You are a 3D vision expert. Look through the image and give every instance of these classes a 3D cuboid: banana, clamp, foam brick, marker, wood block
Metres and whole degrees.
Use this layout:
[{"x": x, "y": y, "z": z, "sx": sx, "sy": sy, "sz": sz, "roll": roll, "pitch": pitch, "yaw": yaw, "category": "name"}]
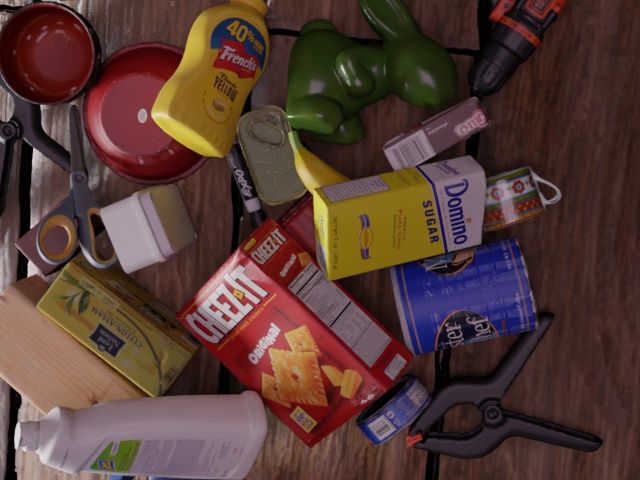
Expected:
[{"x": 0.048, "y": -0.051, "z": 1.122, "sx": 0.197, "sy": 0.037, "sz": 0.069, "roll": 23, "pitch": 72, "yaw": -28, "category": "banana"}, {"x": 0.200, "y": 0.195, "z": 1.187, "sx": 0.210, "sy": 0.036, "sz": 0.164, "roll": -28, "pitch": 92, "yaw": 8, "category": "clamp"}, {"x": -0.292, "y": -0.005, "z": 1.204, "sx": 0.078, "sy": 0.051, "sz": 0.053, "roll": -40, "pitch": 93, "yaw": 9, "category": "foam brick"}, {"x": -0.083, "y": -0.063, "z": 1.193, "sx": 0.020, "sy": 0.020, "sz": 0.121, "roll": -20, "pitch": 94, "yaw": 7, "category": "marker"}, {"x": -0.334, "y": -0.120, "z": 1.202, "sx": 0.120, "sy": 0.039, "sz": 0.171, "roll": -13, "pitch": 96, "yaw": -3, "category": "clamp"}, {"x": -0.284, "y": 0.143, "z": 1.202, "sx": 0.206, "sy": 0.090, "sz": 0.091, "roll": 42, "pitch": 98, "yaw": 0, "category": "wood block"}]

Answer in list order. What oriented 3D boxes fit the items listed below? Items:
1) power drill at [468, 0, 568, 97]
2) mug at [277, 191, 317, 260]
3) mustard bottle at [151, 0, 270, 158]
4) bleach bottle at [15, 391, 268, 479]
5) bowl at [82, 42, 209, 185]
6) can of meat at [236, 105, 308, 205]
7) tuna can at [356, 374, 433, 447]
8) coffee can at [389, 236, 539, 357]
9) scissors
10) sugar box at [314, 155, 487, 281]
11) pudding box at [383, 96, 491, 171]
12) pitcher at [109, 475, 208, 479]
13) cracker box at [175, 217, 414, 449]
[{"x": 0.163, "y": -0.270, "z": 1.125, "sx": 0.187, "sy": 0.057, "sz": 0.184, "roll": 35, "pitch": 95, "yaw": -2, "category": "power drill"}, {"x": -0.008, "y": 0.001, "z": 1.158, "sx": 0.117, "sy": 0.093, "sz": 0.081, "roll": -43, "pitch": 96, "yaw": 4, "category": "mug"}, {"x": -0.103, "y": -0.191, "z": 1.138, "sx": 0.058, "sy": 0.096, "sz": 0.191, "roll": 8, "pitch": 70, "yaw": 45, "category": "mustard bottle"}, {"x": -0.188, "y": 0.203, "z": 1.120, "sx": 0.250, "sy": 0.068, "sz": 0.103, "roll": 7, "pitch": 126, "yaw": -24, "category": "bleach bottle"}, {"x": -0.191, "y": -0.138, "z": 1.177, "sx": 0.162, "sy": 0.055, "sz": 0.162, "roll": 1, "pitch": 97, "yaw": 5, "category": "bowl"}, {"x": -0.046, "y": -0.093, "z": 1.152, "sx": 0.057, "sy": 0.084, "sz": 0.102, "roll": -19, "pitch": 94, "yaw": 7, "category": "can of meat"}, {"x": 0.081, "y": 0.187, "z": 1.173, "sx": 0.086, "sy": 0.086, "sz": 0.034, "roll": -41, "pitch": 91, "yaw": 9, "category": "tuna can"}, {"x": 0.153, "y": 0.061, "z": 1.142, "sx": 0.140, "sy": 0.102, "sz": 0.103, "roll": -13, "pitch": 95, "yaw": 7, "category": "coffee can"}, {"x": -0.279, "y": -0.054, "z": 1.162, "sx": 0.096, "sy": 0.016, "sz": 0.202, "roll": -18, "pitch": 70, "yaw": -21, "category": "scissors"}, {"x": 0.082, "y": -0.023, "z": 1.089, "sx": 0.176, "sy": 0.048, "sz": 0.093, "roll": -12, "pitch": 126, "yaw": -14, "category": "sugar box"}, {"x": 0.123, "y": -0.111, "z": 1.131, "sx": 0.113, "sy": 0.090, "sz": 0.039, "roll": -27, "pitch": 93, "yaw": 8, "category": "pudding box"}, {"x": -0.188, "y": 0.336, "z": 1.139, "sx": 0.149, "sy": 0.242, "sz": 0.145, "roll": 28, "pitch": 101, "yaw": 8, "category": "pitcher"}, {"x": -0.032, "y": 0.105, "z": 1.144, "sx": 0.213, "sy": 0.072, "sz": 0.164, "roll": 44, "pitch": 135, "yaw": -2, "category": "cracker box"}]
